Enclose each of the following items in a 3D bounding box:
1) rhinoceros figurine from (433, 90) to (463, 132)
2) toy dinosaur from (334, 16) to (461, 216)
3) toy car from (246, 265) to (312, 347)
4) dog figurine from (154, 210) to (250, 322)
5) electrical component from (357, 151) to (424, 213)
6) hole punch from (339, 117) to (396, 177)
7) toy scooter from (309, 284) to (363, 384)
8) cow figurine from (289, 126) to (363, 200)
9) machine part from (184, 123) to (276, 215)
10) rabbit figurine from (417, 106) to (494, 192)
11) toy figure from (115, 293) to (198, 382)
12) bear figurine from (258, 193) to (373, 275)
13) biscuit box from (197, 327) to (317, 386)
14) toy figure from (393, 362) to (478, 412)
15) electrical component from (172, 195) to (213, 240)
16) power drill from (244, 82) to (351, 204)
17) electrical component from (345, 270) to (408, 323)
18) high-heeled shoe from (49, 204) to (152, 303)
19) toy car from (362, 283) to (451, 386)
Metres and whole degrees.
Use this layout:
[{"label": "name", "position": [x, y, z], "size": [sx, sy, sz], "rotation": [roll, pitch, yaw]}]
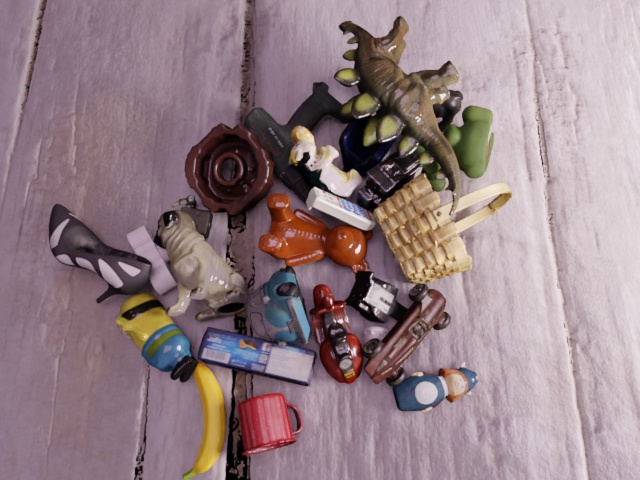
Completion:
[{"label": "rhinoceros figurine", "position": [0.195, -0.282, 1.100], "size": [0.190, 0.112, 0.073], "rotation": [8, 73, -4]}, {"label": "toy dinosaur", "position": [0.148, -0.253, 0.981], "size": [0.198, 0.105, 0.472], "rotation": [-33, 64, -4]}, {"label": "toy car", "position": [-0.077, 0.116, 0.935], "size": [0.103, 0.109, 0.162], "rotation": [-17, 26, -3]}, {"label": "dog figurine", "position": [-0.210, 0.039, 0.986], "size": [0.121, 0.172, 0.190], "rotation": [-28, 60, 24]}, {"label": "electrical component", "position": [0.132, -0.109, 1.035], "size": [0.134, 0.114, 0.058], "rotation": [-37, 72, -14]}, {"label": "hole punch", "position": [0.104, -0.189, 1.063], "size": [0.092, 0.115, 0.142], "rotation": [24, 71, 17]}, {"label": "toy scooter", "position": [0.026, 0.155, 0.930], "size": [0.075, 0.135, 0.184], "rotation": [-17, 72, -7]}, {"label": "cow figurine", "position": [-0.006, -0.133, 1.021], "size": [0.167, 0.068, 0.098], "rotation": [42, 84, -10]}, {"label": "machine part", "position": [-0.173, -0.136, 1.051], "size": [0.180, 0.056, 0.179], "rotation": [0, 90, 18]}, {"label": "rabbit figurine", "position": [0.251, -0.177, 1.077], "size": [0.170, 0.121, 0.159], "rotation": [10, 77, 24]}, {"label": "toy figure", "position": [-0.288, 0.171, 0.960], "size": [0.180, 0.082, 0.089], "rotation": [36, 55, 20]}, {"label": "bear figurine", "position": [-0.001, -0.002, 0.994], "size": [0.196, 0.131, 0.120], "rotation": [9, 72, 11]}, {"label": "biscuit box", "position": [-0.110, 0.207, 0.952], "size": [0.203, 0.062, 0.059], "rotation": [12, 71, 6]}, {"label": "toy figure", "position": [0.205, 0.258, 0.933], "size": [0.154, 0.058, 0.064], "rotation": [-13, 109, -5]}, {"label": "electrical component", "position": [-0.254, -0.035, 1.051], "size": [0.078, 0.045, 0.102], "rotation": [12, 71, 7]}, {"label": "power drill", "position": [-0.025, -0.207, 1.098], "size": [0.232, 0.086, 0.207], "rotation": [44, 83, 7]}, {"label": "electrical component", "position": [0.109, 0.112, 0.986], "size": [0.119, 0.048, 0.075], "rotation": [31, 72, -30]}, {"label": "high-heeled shoe", "position": [-0.409, 0.002, 0.992], "size": [0.145, 0.086, 0.249], "rotation": [-37, 78, 20]}, {"label": "toy car", "position": [0.155, 0.166, 0.942], "size": [0.202, 0.053, 0.089], "rotation": [-45, 111, -23]}]
